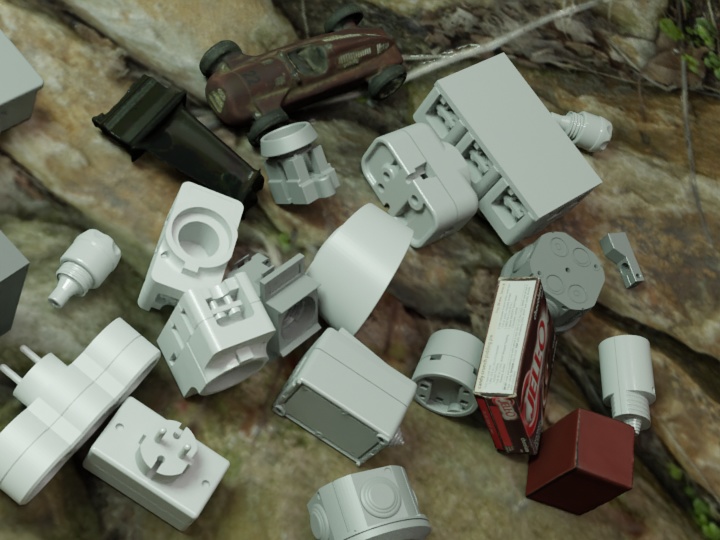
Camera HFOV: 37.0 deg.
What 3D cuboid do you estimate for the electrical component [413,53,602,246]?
[{"bbox_3d":[0.129,-0.107,0.964,0.089,0.061,0.150,-28,78,-34],"label":"electrical component"}]

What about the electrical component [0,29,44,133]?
[{"bbox_3d":[-0.298,-0.139,0.793,0.100,0.048,0.099,-37,82,-35],"label":"electrical component"}]

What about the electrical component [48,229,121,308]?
[{"bbox_3d":[-0.201,0.002,0.770,0.035,0.035,0.061,35,57,-4],"label":"electrical component"}]

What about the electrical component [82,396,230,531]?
[{"bbox_3d":[-0.130,0.123,0.711,0.083,0.075,0.047,34,55,-4],"label":"electrical component"}]

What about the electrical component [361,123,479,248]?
[{"bbox_3d":[0.054,-0.074,0.916,0.059,0.053,0.095,-24,76,-33],"label":"electrical component"}]

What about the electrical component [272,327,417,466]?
[{"bbox_3d":[-0.004,0.094,0.793,0.096,0.061,0.061,34,55,-5],"label":"electrical component"}]

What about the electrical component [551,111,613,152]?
[{"bbox_3d":[0.209,-0.136,1.034,0.061,0.035,0.035,17,58,-13],"label":"electrical component"}]

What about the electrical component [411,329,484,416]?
[{"bbox_3d":[0.072,0.079,0.841,0.055,0.055,0.047,29,52,-8],"label":"electrical component"}]

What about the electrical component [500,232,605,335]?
[{"bbox_3d":[0.165,0.011,0.923,0.080,0.051,0.080,11,60,-19],"label":"electrical component"}]

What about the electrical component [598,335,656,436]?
[{"bbox_3d":[0.226,0.100,0.907,0.043,0.043,0.081,12,59,-18],"label":"electrical component"}]

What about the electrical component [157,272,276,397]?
[{"bbox_3d":[-0.100,0.050,0.755,0.050,0.089,0.055,-20,73,-32],"label":"electrical component"}]

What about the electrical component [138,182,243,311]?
[{"bbox_3d":[-0.125,-0.014,0.800,0.050,0.055,0.089,21,57,-13],"label":"electrical component"}]

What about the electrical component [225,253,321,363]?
[{"bbox_3d":[-0.066,0.023,0.797,0.064,0.081,0.042,30,48,28],"label":"electrical component"}]

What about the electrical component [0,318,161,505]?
[{"bbox_3d":[-0.204,0.081,0.714,0.074,0.052,0.138,40,55,0],"label":"electrical component"}]

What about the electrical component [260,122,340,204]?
[{"bbox_3d":[-0.051,-0.086,0.866,0.048,0.066,0.055,-34,114,-34],"label":"electrical component"}]

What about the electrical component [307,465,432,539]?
[{"bbox_3d":[0.005,0.173,0.744,0.080,0.080,0.051,-6,61,-27],"label":"electrical component"}]

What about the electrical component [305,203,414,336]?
[{"bbox_3d":[0.000,0.000,0.825,0.064,0.099,0.099,39,54,7],"label":"electrical component"}]
